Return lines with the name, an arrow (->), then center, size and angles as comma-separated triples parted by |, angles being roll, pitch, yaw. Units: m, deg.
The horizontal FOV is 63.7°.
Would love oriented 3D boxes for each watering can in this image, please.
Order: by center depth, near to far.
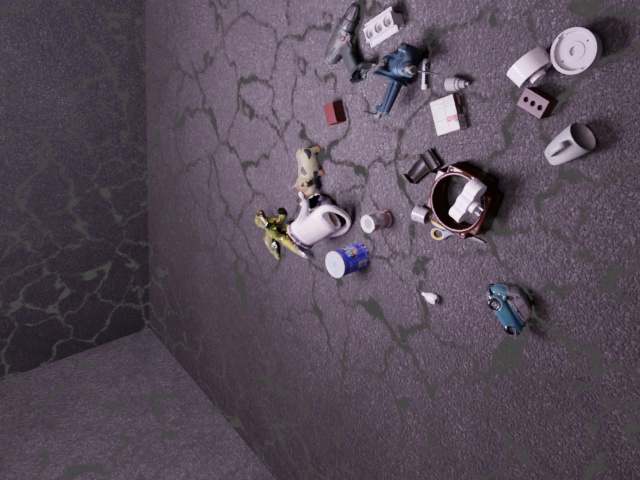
watering can -> -0.031, -0.073, 1.923 | 0.222, 0.344, 0.106 | -33, 54, 24

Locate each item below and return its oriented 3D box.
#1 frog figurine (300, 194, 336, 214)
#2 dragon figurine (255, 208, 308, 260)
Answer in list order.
frog figurine -> 0.006, -0.104, 2.076 | 0.137, 0.125, 0.156 | 5, 142, 40
dragon figurine -> -0.188, -0.004, 2.339 | 0.417, 0.123, 0.237 | 53, 154, 27
